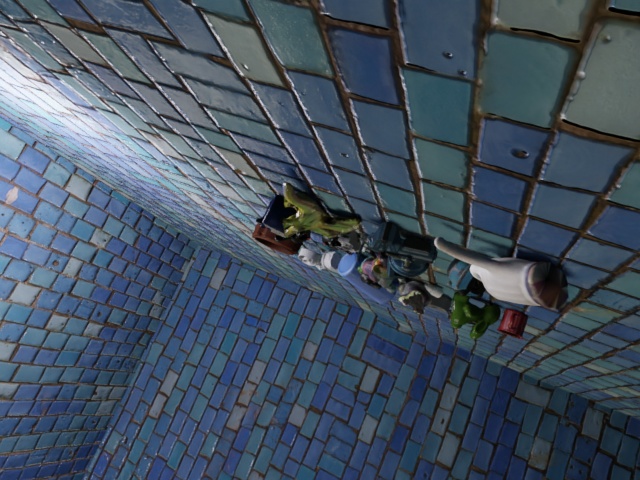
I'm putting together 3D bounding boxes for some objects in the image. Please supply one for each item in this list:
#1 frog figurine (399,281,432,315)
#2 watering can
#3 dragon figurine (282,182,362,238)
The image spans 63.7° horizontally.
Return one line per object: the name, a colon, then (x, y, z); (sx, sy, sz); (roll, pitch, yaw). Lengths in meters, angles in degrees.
frog figurine: (0.383, 0.208, 2.079); (0.137, 0.120, 0.162); (15, -157, 3)
watering can: (0.454, 0.084, 1.257); (0.344, 0.105, 0.224); (30, 166, -29)
dragon figurine: (0.005, -0.077, 1.531); (0.243, 0.124, 0.405); (6, 167, -2)
